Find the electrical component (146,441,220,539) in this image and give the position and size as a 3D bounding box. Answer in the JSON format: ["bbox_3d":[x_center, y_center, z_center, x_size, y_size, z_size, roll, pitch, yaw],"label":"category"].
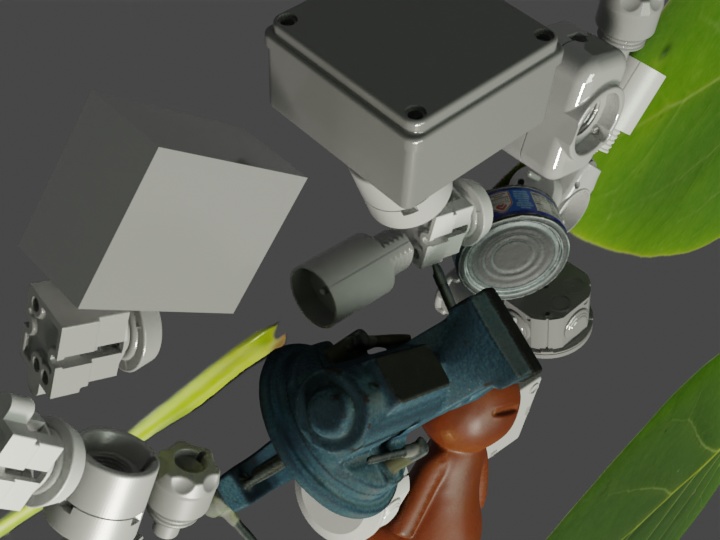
[{"bbox_3d":[-0.116,0.144,0.685,0.043,0.043,0.062,-13,135,-48],"label":"electrical component"}]

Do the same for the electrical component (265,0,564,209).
[{"bbox_3d":[0.026,-0.100,0.545,0.109,0.109,0.056,-34,149,-28],"label":"electrical component"}]

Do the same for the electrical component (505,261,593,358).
[{"bbox_3d":[0.155,0.030,0.901,0.080,0.080,0.051,-37,142,-24],"label":"electrical component"}]

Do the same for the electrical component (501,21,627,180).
[{"bbox_3d":[0.141,-0.114,0.739,0.054,0.059,0.095,-24,141,-39],"label":"electrical component"}]

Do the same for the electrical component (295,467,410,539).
[{"bbox_3d":[-0.006,0.166,0.828,0.051,0.080,0.080,-13,133,-55],"label":"electrical component"}]

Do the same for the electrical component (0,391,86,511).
[{"bbox_3d":[-0.175,0.095,0.547,0.066,0.048,0.055,-54,143,5],"label":"electrical component"}]

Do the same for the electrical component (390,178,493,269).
[{"bbox_3d":[0.055,-0.035,0.723,0.055,0.048,0.066,-19,139,-34],"label":"electrical component"}]

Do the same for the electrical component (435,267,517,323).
[{"bbox_3d":[0.092,0.026,0.824,0.048,0.062,0.048,-35,147,-27],"label":"electrical component"}]

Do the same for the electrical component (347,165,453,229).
[{"bbox_3d":[0.023,-0.060,0.641,0.055,0.055,0.047,-47,147,-8],"label":"electrical component"}]

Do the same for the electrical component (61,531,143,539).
[{"bbox_3d":[-0.161,0.172,0.660,0.046,0.040,0.040,-40,149,-32],"label":"electrical component"}]

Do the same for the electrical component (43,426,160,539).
[{"bbox_3d":[-0.145,0.122,0.610,0.055,0.055,0.047,1,118,-55],"label":"electrical component"}]

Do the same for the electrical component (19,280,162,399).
[{"bbox_3d":[-0.133,0.030,0.534,0.055,0.048,0.066,-11,132,-39],"label":"electrical component"}]

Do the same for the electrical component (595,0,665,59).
[{"bbox_3d":[0.186,-0.173,0.753,0.043,0.043,0.062,-32,147,-31],"label":"electrical component"}]

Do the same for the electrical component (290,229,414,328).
[{"bbox_3d":[0.000,0.000,0.686,0.081,0.043,0.043,-30,145,-34],"label":"electrical component"}]

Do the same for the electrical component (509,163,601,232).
[{"bbox_3d":[0.137,-0.057,0.813,0.077,0.044,0.079,-58,150,12],"label":"electrical component"}]

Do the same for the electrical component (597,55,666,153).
[{"bbox_3d":[0.192,-0.122,0.817,0.043,0.043,0.081,5,119,-56],"label":"electrical component"}]

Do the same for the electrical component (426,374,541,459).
[{"bbox_3d":[0.114,0.130,0.985,0.100,0.048,0.099,-25,141,-39],"label":"electrical component"}]
